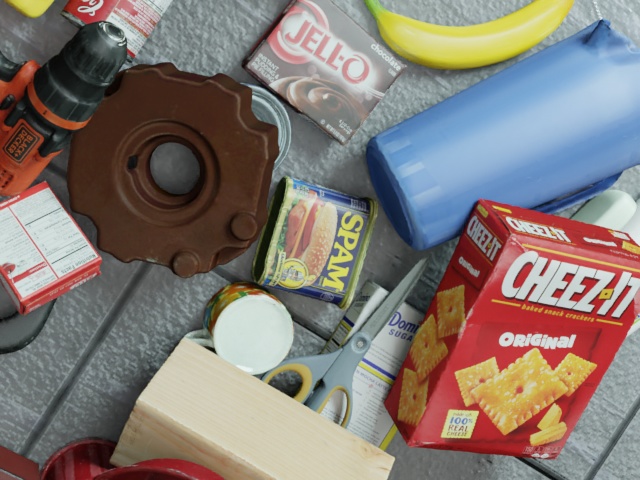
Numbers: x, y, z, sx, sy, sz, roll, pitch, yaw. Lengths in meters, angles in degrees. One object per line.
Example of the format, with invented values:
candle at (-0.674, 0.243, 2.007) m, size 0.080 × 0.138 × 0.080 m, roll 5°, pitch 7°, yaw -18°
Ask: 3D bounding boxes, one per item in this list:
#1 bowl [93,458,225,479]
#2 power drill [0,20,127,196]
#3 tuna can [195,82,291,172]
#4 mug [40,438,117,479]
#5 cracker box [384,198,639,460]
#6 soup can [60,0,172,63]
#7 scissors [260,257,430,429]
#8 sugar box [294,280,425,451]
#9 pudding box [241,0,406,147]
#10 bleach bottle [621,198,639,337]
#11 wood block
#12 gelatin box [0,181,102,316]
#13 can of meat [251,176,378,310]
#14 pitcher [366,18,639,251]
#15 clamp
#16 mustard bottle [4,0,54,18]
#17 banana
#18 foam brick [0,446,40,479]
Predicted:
bowl at (-0.110, 0.228, 0.840) m, size 0.162 × 0.055 × 0.162 m, roll 8°, pitch 118°, yaw 14°
power drill at (-0.252, -0.142, 0.797) m, size 0.187 × 0.057 × 0.185 m, roll 43°, pitch 122°, yaw -8°
tuna can at (-0.068, -0.091, 0.911) m, size 0.086 × 0.034 × 0.086 m, roll -3°, pitch 101°, yaw -14°
mug at (-0.200, 0.237, 0.912) m, size 0.093 × 0.081 × 0.117 m, roll 32°, pitch 91°, yaw -18°
cracker box at (0.173, 0.086, 0.921) m, size 0.164 × 0.072 × 0.214 m, roll 11°, pitch 116°, yaw -25°
soup can at (-0.150, -0.202, 0.851) m, size 0.068 × 0.068 × 0.102 m, roll 34°, pitch 90°, yaw -18°
scissors at (0.014, 0.090, 0.935) m, size 0.096 × 0.016 × 0.202 m, roll 23°, pitch 91°, yaw -3°
sugar box at (0.038, 0.135, 0.976) m, size 0.093 × 0.048 × 0.176 m, roll 33°, pitch 87°, yaw -16°
pudding box at (0.003, -0.149, 0.916) m, size 0.113 × 0.039 × 0.090 m, roll 38°, pitch 89°, yaw -18°
bleach bottle at (0.294, 0.028, 1.016) m, size 0.251 × 0.068 × 0.102 m, roll -40°, pitch 108°, yaw -3°
wood block at (-0.056, 0.184, 0.888) m, size 0.206 × 0.090 × 0.090 m, roll 30°, pitch 126°, yaw 2°
gelatin box at (-0.229, 0.006, 0.858) m, size 0.073 × 0.030 × 0.089 m, roll -31°, pitch 73°, yaw -26°
can of meat at (-0.006, 0.001, 0.934) m, size 0.083 × 0.057 × 0.102 m, roll 16°, pitch 95°, yaw -14°
pitcher at (0.170, -0.078, 0.937) m, size 0.242 × 0.145 × 0.149 m, roll -24°, pitch 93°, yaw -6°
clamp at (-0.293, 0.075, 0.877) m, size 0.209 × 0.036 × 0.164 m, roll -25°, pitch 97°, yaw -12°
mustard bottle at (-0.201, -0.274, 0.829) m, size 0.096 × 0.058 × 0.191 m, roll 40°, pitch 88°, yaw -24°
banana at (0.136, -0.187, 0.946) m, size 0.197 × 0.037 × 0.069 m, roll -4°, pitch 101°, yaw -14°
foam brick at (-0.280, 0.220, 0.903) m, size 0.051 × 0.053 × 0.078 m, roll 32°, pitch 91°, yaw -19°
